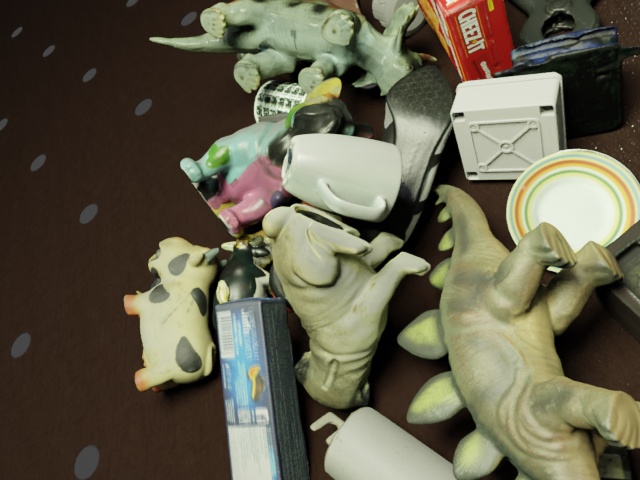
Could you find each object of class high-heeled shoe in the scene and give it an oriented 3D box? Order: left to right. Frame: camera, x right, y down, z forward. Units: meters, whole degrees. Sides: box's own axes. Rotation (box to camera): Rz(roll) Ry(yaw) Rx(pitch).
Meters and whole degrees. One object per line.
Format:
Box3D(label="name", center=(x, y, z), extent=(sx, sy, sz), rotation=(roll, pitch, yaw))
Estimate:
Box3D(label="high-heeled shoe", center=(0.107, -0.093, 0.657), extent=(0.086, 0.145, 0.249), rotation=(17, 53, 14))

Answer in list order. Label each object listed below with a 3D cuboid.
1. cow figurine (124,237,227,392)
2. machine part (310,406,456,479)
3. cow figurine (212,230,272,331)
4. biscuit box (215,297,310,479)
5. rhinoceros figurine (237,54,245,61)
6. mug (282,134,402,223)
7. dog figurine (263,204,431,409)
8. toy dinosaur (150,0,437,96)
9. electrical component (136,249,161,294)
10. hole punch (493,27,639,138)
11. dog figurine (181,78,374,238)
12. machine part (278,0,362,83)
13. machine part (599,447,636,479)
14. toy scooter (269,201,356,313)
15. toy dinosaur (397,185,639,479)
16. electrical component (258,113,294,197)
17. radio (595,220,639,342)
Box3D(label="cow figurine", center=(-0.177, 0.085, 0.688), extent=(0.127, 0.085, 0.195), rotation=(-13, 68, -3))
Box3D(label="machine part", center=(0.089, 0.224, 0.474), extent=(0.244, 0.079, 0.079), rotation=(26, 75, 39))
Box3D(label="cow figurine", center=(-0.093, 0.049, 0.672), extent=(0.068, 0.098, 0.167), rotation=(-19, 53, 26))
Box3D(label="biscuit box", center=(-0.060, 0.161, 0.558), extent=(0.059, 0.062, 0.202), rotation=(-11, 80, 24))
Box3D(label="rhinoceros figurine", center=(-0.068, -0.373, 0.940), extent=(0.112, 0.073, 0.190), rotation=(33, 80, 38))
Box3D(label="mug", center=(0.018, -0.058, 0.529), extent=(0.107, 0.080, 0.110), rotation=(11, 41, -13))
Box3D(label="dog figurine", center=(-0.003, 0.073, 0.535), extent=(0.121, 0.172, 0.190), rotation=(-99, 32, -76))
Box3D(label="toy dinosaur", center=(-0.024, -0.281, 0.749), extent=(0.405, 0.131, 0.192), rotation=(21, 34, 20))
Box3D(label="electrical component", center=(-0.212, 0.055, 0.767), extent=(0.078, 0.045, 0.102), rotation=(-3, 60, 29))
Box3D(label="hole punch", center=(0.279, -0.187, 0.610), extent=(0.142, 0.115, 0.092), rotation=(-3, 51, 27))
Box3D(label="dog figurine", center=(-0.047, -0.102, 0.659), extent=(0.219, 0.191, 0.108), rotation=(-34, 94, -7))
Box3D(label="machine part", center=(-0.010, -0.329, 0.842), extent=(0.179, 0.056, 0.179), rotation=(-1, 86, 9))
Box3D(label="machine part", center=(0.220, 0.227, 0.427), extent=(0.084, 0.039, 0.139), rotation=(-6, 56, 16))
Box3D(label="toy scooter", center=(-0.001, -0.002, 0.653), extent=(0.075, 0.135, 0.183), rotation=(22, 90, 5))
Box3D(label="toy dinosaur", center=(0.157, 0.072, 0.474), extent=(0.198, 0.105, 0.472), rotation=(-44, 27, 37))
Box3D(label="electrical component", center=(-0.032, -0.117, 0.732), extent=(0.134, 0.058, 0.114), rotation=(0, 99, 23))
Box3D(label="radio", center=(0.362, 0.006, 0.462), extent=(0.229, 0.073, 0.131), rotation=(-38, 50, 2))
